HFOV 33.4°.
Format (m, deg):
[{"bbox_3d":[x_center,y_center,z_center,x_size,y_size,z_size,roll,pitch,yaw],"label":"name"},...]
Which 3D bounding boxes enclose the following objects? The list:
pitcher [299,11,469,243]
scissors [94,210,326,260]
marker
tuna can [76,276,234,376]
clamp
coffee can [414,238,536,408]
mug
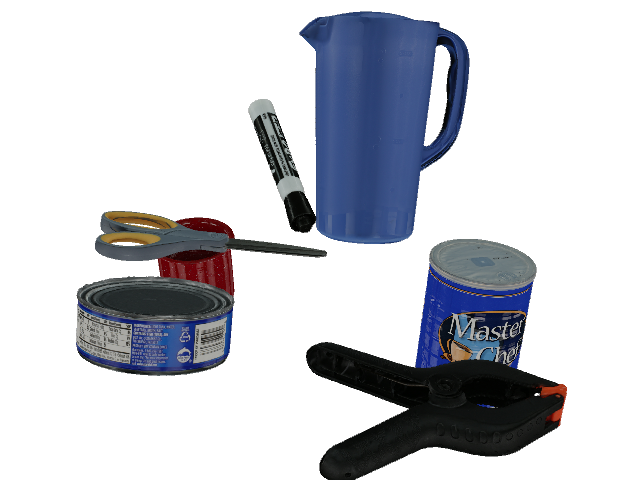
[{"bbox_3d":[0.065,-0.123,1.157,0.149,0.243,0.144,9,12,28],"label":"pitcher"},{"bbox_3d":[-0.104,0.006,0.914,0.202,0.016,0.096,12,23,15],"label":"scissors"},{"bbox_3d":[-0.027,-0.053,0.754,0.020,0.121,0.020,-13,-37,-10],"label":"marker"},{"bbox_3d":[-0.091,0.046,0.589,0.086,0.034,0.086,5,11,-1],"label":"tuna can"},{"bbox_3d":[0.072,0.112,0.677,0.171,0.039,0.120,3,38,3],"label":"clamp"},{"bbox_3d":[0.150,0.082,1.050,0.103,0.140,0.103,4,24,-2],"label":"coffee can"},{"bbox_3d":[-0.149,0.028,1.211,0.117,0.081,0.093,26,43,36],"label":"mug"}]
